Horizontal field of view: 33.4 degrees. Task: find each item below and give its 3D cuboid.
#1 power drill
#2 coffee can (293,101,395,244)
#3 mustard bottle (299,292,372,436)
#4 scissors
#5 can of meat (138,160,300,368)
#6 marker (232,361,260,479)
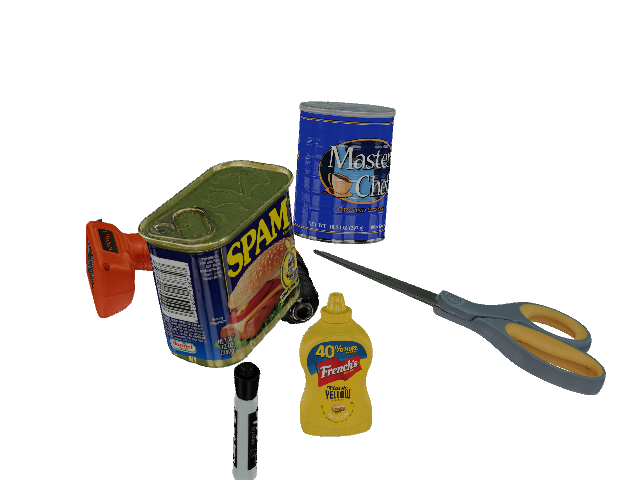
[{"bbox_3d":[-0.108,0.026,0.945,0.187,0.057,0.185,-2,24,-20],"label":"power drill"},{"bbox_3d":[0.024,-0.075,1.150,0.103,0.140,0.103,4,11,-1],"label":"coffee can"},{"bbox_3d":[0.021,0.161,1.408,0.096,0.192,0.058,-1,16,-5],"label":"mustard bottle"},{"bbox_3d":[0.100,0.042,0.714,0.202,0.016,0.096,29,25,17],"label":"scissors"},{"bbox_3d":[-0.054,0.013,0.626,0.058,0.084,0.102,10,33,26],"label":"can of meat"},{"bbox_3d":[-0.055,0.135,0.793,0.020,0.121,0.020,3,39,-2],"label":"marker"}]
